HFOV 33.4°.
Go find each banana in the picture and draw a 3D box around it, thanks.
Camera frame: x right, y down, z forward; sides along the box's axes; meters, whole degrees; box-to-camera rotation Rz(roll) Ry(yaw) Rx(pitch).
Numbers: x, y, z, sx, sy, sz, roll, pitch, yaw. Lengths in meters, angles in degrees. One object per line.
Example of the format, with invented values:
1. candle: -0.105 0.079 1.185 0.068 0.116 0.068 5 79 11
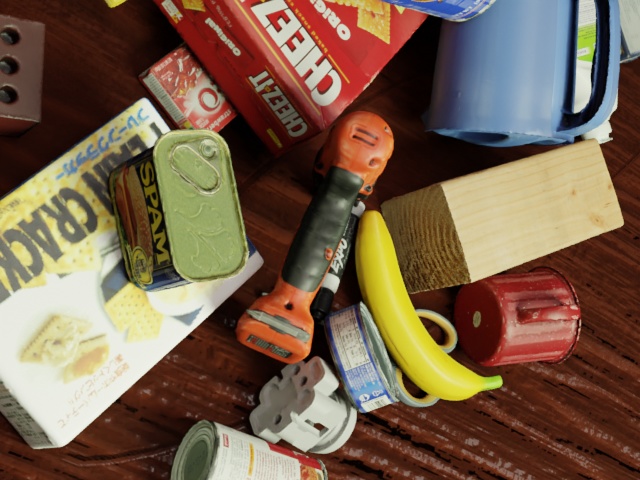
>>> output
1. banana: 0.078 0.069 0.921 0.069 0.037 0.198 -42 101 -37

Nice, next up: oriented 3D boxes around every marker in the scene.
1. marker: 0.014 0.017 0.910 0.020 0.020 0.121 34 56 -23

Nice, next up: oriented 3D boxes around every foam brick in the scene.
1. foam brick: -0.231 -0.119 0.769 0.052 0.051 0.078 6 77 -33

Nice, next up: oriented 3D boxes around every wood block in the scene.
1. wood block: 0.171 -0.024 0.988 0.205 0.091 0.090 -17 90 -34

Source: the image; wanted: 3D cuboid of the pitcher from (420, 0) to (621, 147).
1. pitcher: 0.179 -0.204 0.949 0.149 0.145 0.243 5 93 -3

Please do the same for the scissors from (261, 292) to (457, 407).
1. scissors: 0.038 0.097 0.922 0.201 0.016 0.096 4 78 -32

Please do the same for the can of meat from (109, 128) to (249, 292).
1. can of meat: -0.099 -0.017 0.732 0.057 0.084 0.102 -9 86 -34

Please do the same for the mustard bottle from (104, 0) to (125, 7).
1. mustard bottle: -0.201 -0.267 0.813 0.096 0.058 0.191 -38 102 -45

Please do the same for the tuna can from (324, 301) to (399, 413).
1. tuna can: 0.034 0.095 0.861 0.034 0.086 0.086 -22 93 7

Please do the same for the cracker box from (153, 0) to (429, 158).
1. cracker box: -0.014 -0.197 0.892 0.164 0.072 0.213 52 46 -14

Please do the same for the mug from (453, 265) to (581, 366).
1. mug: 0.182 0.070 0.963 0.081 0.117 0.093 -3 86 -28

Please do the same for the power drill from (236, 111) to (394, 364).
1. power drill: -0.005 0.001 0.836 0.057 0.184 0.187 23 79 -1

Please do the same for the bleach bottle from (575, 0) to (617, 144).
1. bleach bottle: 0.244 -0.217 1.092 0.102 0.068 0.251 -20 94 -32

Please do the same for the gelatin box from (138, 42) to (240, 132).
1. gelatin box: -0.092 -0.131 0.875 0.089 0.030 0.073 -45 105 -31

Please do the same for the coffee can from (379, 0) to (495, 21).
1. coffee can: 0.074 -0.240 0.866 0.140 0.103 0.103 3 79 -42

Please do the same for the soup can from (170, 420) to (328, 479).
1. soup can: -0.054 0.184 0.813 0.102 0.069 0.068 25 68 -26
